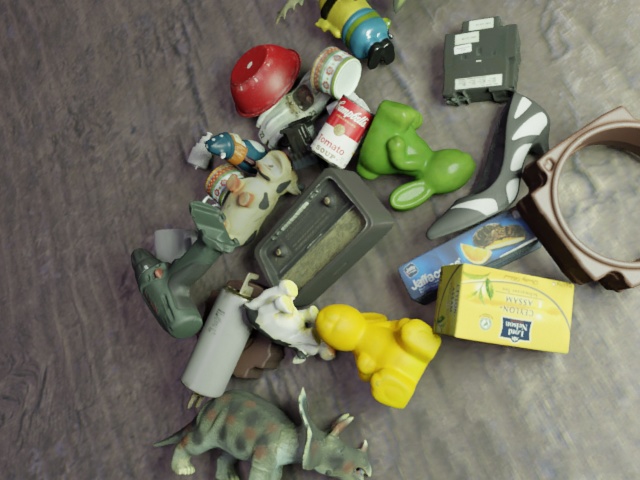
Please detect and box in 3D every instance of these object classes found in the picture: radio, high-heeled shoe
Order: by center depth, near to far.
[{"bbox_3d":[0.237,-0.110,0.786,0.249,0.086,0.145,-28,84,-7],"label":"high-heeled shoe"},{"bbox_3d":[-0.002,-0.003,0.876,0.229,0.073,0.131,-45,64,27],"label":"radio"}]

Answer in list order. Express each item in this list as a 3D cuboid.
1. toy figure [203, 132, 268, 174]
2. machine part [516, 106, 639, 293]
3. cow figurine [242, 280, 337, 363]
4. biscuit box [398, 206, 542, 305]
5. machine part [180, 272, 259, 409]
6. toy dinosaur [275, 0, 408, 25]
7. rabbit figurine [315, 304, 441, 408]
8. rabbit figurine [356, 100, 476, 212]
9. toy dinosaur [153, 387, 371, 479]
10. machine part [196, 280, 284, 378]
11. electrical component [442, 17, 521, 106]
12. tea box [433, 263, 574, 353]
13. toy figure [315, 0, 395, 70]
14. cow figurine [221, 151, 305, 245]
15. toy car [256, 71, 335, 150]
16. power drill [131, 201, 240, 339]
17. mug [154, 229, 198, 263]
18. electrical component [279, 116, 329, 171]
[{"bbox_3d":[-0.146,-0.159,0.964,0.064,0.154,0.057,11,87,28],"label":"toy figure"},{"bbox_3d":[0.379,-0.052,0.689,0.201,0.087,0.201,-33,81,2],"label":"machine part"},{"bbox_3d":[-0.046,0.144,0.855,0.098,0.167,0.068,-25,32,22],"label":"cow figurine"},{"bbox_3d":[0.220,0.027,0.800,0.203,0.062,0.059,-30,66,17],"label":"biscuit box"},{"bbox_3d":[-0.161,0.165,0.883,0.079,0.079,0.243,25,90,28],"label":"machine part"},{"bbox_3d":[0.140,-0.461,0.844,0.471,0.198,0.105,-23,66,-15],"label":"toy dinosaur"},{"bbox_3d":[0.076,0.145,0.793,0.173,0.162,0.122,26,93,6],"label":"rabbit figurine"},{"bbox_3d":[0.150,-0.120,0.839,0.170,0.121,0.159,27,96,13],"label":"rabbit figurine"},{"bbox_3d":[-0.122,0.315,0.880,0.405,0.131,0.192,9,71,31],"label":"toy dinosaur"},{"bbox_3d":[-0.135,0.155,0.948,0.180,0.056,0.179,-5,76,23],"label":"machine part"},{"bbox_3d":[0.257,-0.285,0.851,0.115,0.058,0.134,3,81,24],"label":"electrical component"},{"bbox_3d":[0.246,0.092,0.720,0.170,0.068,0.098,9,82,-15],"label":"tea box"},{"bbox_3d":[0.066,-0.383,0.947,0.180,0.082,0.089,55,135,27],"label":"toy figure"},{"bbox_3d":[-0.110,-0.073,0.960,0.086,0.127,0.195,46,114,26],"label":"cow figurine"},{"bbox_3d":[-0.034,-0.245,0.983,0.202,0.056,0.073,-36,67,14],"label":"toy car"},{"bbox_3d":[-0.239,0.034,0.912,0.207,0.086,0.232,-47,52,15],"label":"power drill"},{"bbox_3d":[-0.265,0.034,1.023,0.110,0.080,0.107,-5,85,37],"label":"mug"},{"bbox_3d":[-0.019,-0.151,0.937,0.048,0.075,0.119,-16,111,21],"label":"electrical component"}]
